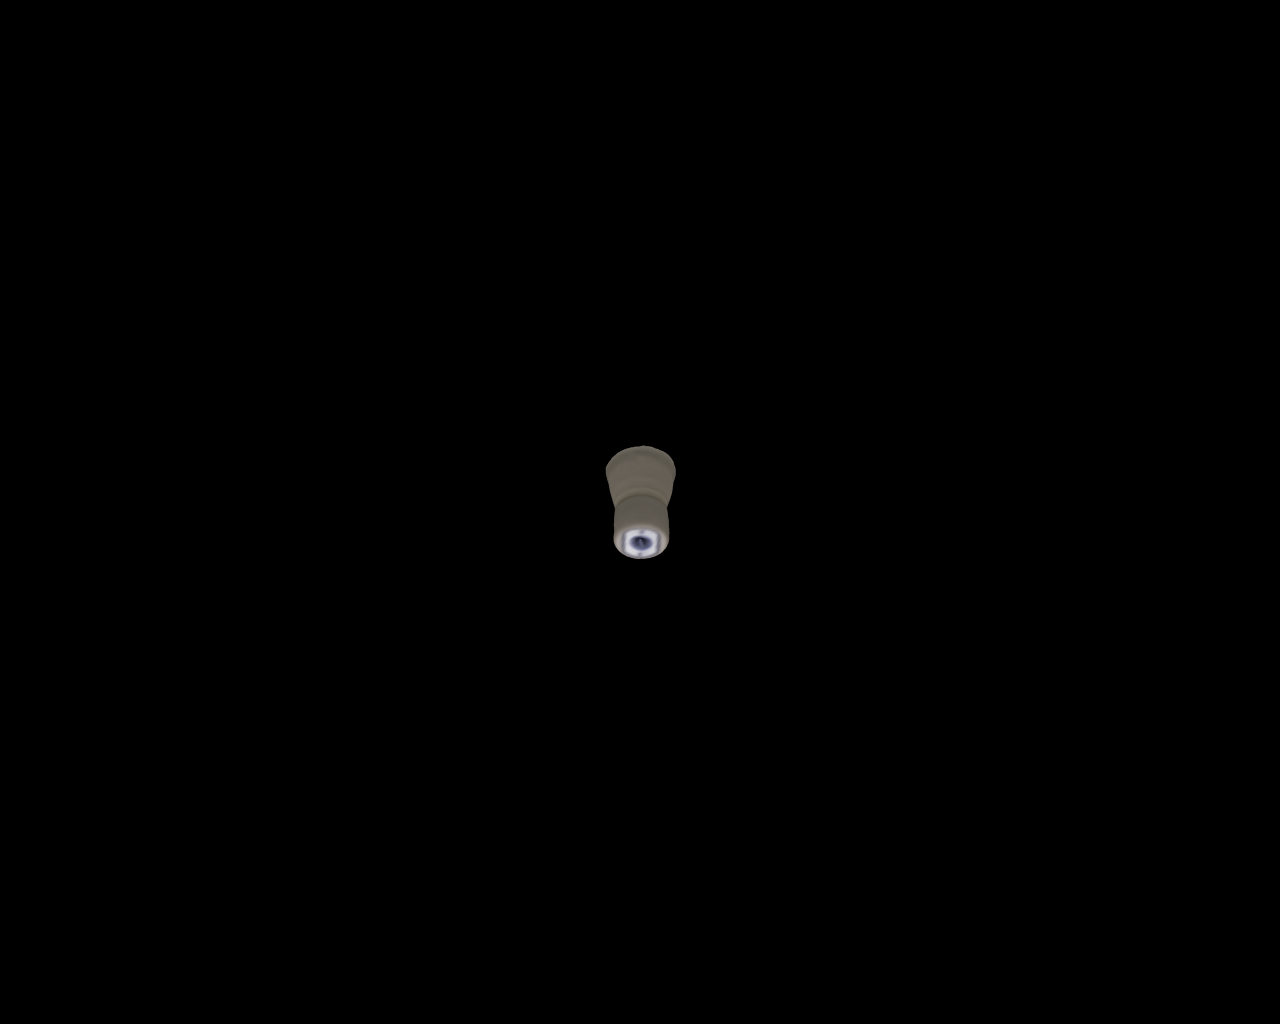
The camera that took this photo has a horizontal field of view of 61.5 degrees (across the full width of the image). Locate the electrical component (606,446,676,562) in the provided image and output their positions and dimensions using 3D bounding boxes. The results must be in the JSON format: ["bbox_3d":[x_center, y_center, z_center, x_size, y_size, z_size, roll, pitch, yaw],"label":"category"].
[{"bbox_3d":[0.001,-0.003,0.650,0.044,0.065,0.044,0,-43,0],"label":"electrical component"}]
